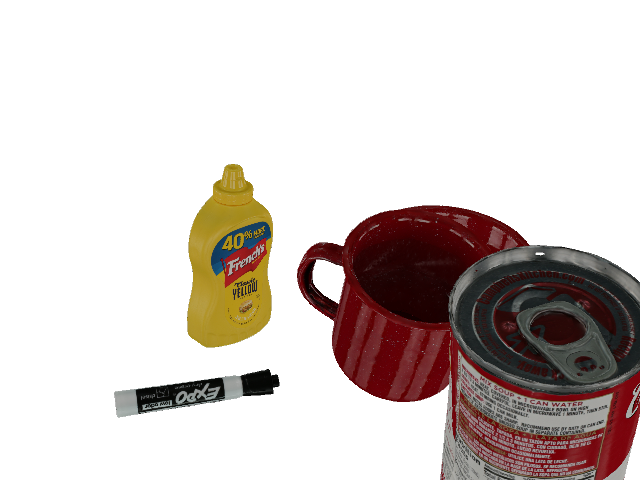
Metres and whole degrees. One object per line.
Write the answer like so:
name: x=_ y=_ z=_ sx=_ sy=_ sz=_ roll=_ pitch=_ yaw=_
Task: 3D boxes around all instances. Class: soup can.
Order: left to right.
soup can: x=0.077 y=0.062 z=0.378 sx=0.068 sy=0.102 sz=0.068 roll=-1 pitch=39 yaw=1

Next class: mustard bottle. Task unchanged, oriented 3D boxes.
mustard bottle: x=-0.092 y=0.012 z=1.106 sx=0.096 sy=0.192 sz=0.058 roll=-19 pitch=35 yaw=-37

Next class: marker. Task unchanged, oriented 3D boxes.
marker: x=-0.090 y=0.112 z=0.785 sx=0.121 sy=0.020 sz=0.020 roll=-7 pitch=1 yaw=-11

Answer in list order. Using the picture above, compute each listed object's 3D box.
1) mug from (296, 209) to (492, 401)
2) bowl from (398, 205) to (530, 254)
mug: x=0.041 y=0.038 z=0.637 sx=0.117 sy=0.082 sz=0.093 roll=19 pitch=46 yaw=6
bowl: x=0.113 y=0.033 z=0.977 sx=0.162 sy=0.055 sz=0.162 roll=2 pitch=35 yaw=-2
